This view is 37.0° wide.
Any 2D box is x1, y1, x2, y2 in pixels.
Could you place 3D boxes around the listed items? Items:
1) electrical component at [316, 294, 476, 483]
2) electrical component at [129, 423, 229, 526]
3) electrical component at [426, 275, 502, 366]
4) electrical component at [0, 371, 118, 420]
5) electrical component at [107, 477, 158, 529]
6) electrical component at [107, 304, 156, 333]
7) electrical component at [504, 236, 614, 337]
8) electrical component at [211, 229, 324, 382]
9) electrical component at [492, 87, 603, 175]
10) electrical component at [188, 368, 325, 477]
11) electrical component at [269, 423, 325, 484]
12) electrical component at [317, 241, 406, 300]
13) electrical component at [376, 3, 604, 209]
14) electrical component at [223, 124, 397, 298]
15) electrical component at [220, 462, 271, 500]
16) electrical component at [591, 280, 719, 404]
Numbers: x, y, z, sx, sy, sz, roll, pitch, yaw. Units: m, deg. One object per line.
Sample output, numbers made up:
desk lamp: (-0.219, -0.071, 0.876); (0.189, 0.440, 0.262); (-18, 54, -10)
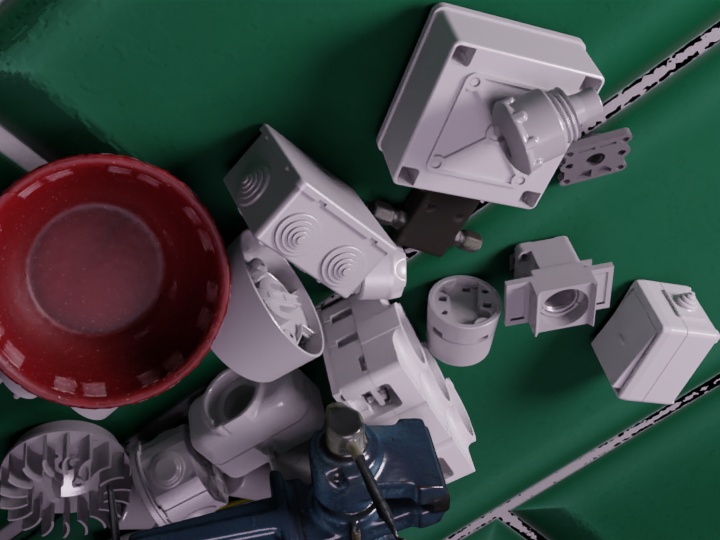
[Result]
electrical component: (0.032, 0.093, 0.825); (0.062, 0.089, 0.150); (-26, 131, 9)
electrical component: (-0.144, 0.165, 0.852); (0.051, 0.080, 0.080); (-28, 131, 3)
electrical component: (0.077, 0.040, 0.815); (0.055, 0.055, 0.047); (-5, 135, -10)
electrical component: (-0.229, 0.066, 0.761); (0.074, 0.052, 0.138); (-39, 127, 20)
electrical component: (-0.177, 0.199, 0.896); (0.055, 0.045, 0.045); (21, 122, -30)
electrical component: (-0.159, 0.031, 0.754); (0.055, 0.048, 0.066); (-6, 132, -19)
electrical component: (0.143, 0.010, 0.799); (0.081, 0.063, 0.042); (-10, 131, -6)
electrical component: (-0.066, 0.025, 0.738); (0.064, 0.099, 0.099); (-37, 129, 26)
electrical component: (0.113, -0.088, 0.640); (0.062, 0.048, 0.048); (-25, 132, -1)
electrical component: (-0.084, 0.111, 0.836); (0.095, 0.053, 0.059); (-31, 131, 13)
electrical component: (-0.032, 0.177, 0.885); (0.061, 0.062, 0.096); (16, 130, 30)
electrical component: (0.000, 0.000, 0.768); (0.062, 0.043, 0.043); (-1, 130, -11)
electrical component: (0.081, -0.103, 0.689); (0.109, 0.056, 0.108); (9, 128, -21)
electrical component: (-0.035, -0.037, 0.691); (0.100, 0.099, 0.048); (35, 103, -35)
electrical component: (-0.079, 0.174, 0.901); (0.078, 0.040, 0.040); (19, 124, -33)
electrical component: (0.235, 0.053, 0.860); (0.061, 0.061, 0.096); (8, 128, -20)
